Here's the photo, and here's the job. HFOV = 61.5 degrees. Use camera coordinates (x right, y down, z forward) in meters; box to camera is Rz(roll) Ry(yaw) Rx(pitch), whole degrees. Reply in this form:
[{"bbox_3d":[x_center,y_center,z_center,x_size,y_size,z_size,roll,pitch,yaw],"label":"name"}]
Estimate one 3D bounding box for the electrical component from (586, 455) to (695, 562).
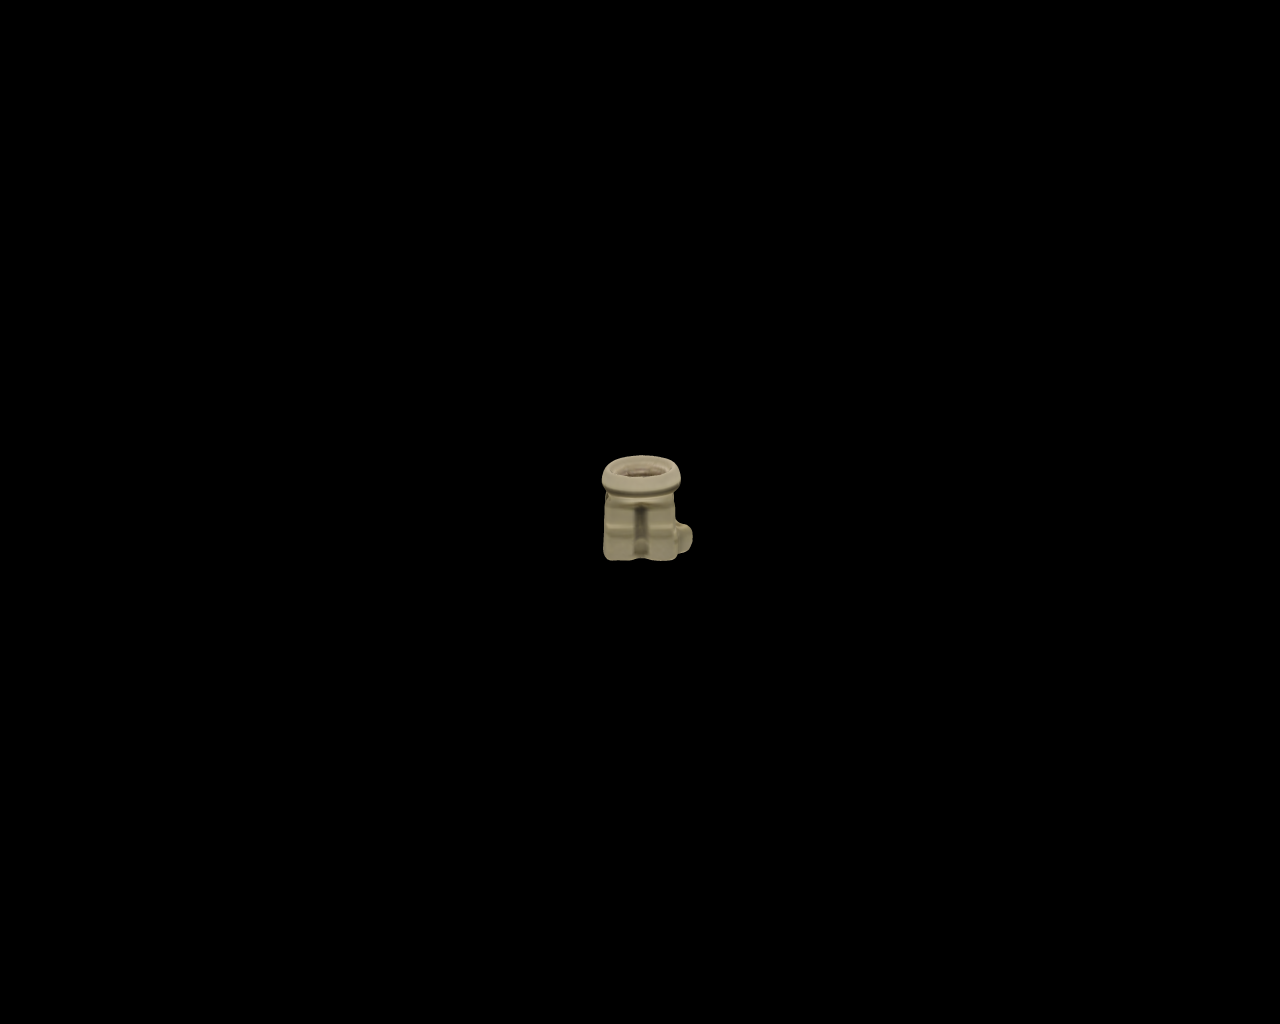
[{"bbox_3d":[0.001,-0.003,0.650,0.066,0.055,0.048,-1,20,-2],"label":"electrical component"}]
